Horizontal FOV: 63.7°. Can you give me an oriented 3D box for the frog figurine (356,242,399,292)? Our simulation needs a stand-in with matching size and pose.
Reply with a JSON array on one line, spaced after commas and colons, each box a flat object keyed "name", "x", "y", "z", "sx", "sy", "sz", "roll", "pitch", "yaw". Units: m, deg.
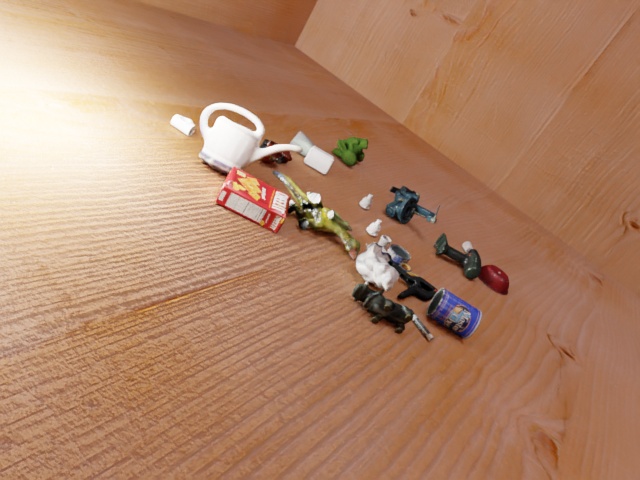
[{"name": "frog figurine", "x": 0.178, "y": 0.103, "z": 1.576, "sx": 0.134, "sy": 0.122, "sz": 0.163, "roll": 69, "pitch": 10, "yaw": -45}]

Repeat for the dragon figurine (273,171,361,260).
[{"name": "dragon figurine", "x": 0.005, "y": -0.090, "z": 1.779, "sx": 0.240, "sy": 0.121, "sz": 0.417, "roll": 27, "pitch": 22, "yaw": -53}]

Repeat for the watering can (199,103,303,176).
[{"name": "watering can", "x": -0.251, "y": -0.307, "z": 1.716, "sx": 0.346, "sy": 0.223, "sz": 0.105, "roll": 28, "pitch": 7, "yaw": -8}]
